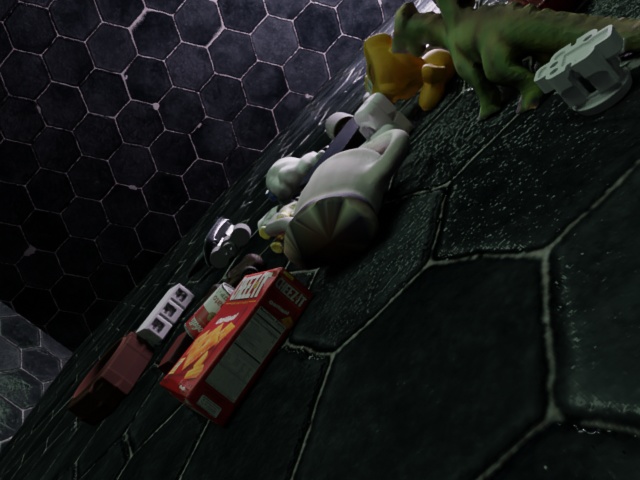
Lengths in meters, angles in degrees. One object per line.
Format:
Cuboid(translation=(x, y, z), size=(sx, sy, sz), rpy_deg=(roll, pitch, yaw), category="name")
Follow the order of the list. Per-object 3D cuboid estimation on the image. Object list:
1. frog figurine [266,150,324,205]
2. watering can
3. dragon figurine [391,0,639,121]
Cuboid(translation=(-0.052, -0.162, 1.218), size=(0.139, 0.123, 0.156), rpy_deg=(-36, -11, -51), category="frog figurine")
Cuboid(translation=(0.002, -0.040, 0.794), size=(0.342, 0.103, 0.230), rpy_deg=(-36, 20, 34), category="watering can")
Cuboid(translation=(0.198, -0.282, 0.634), size=(0.123, 0.241, 0.411), rpy_deg=(-45, 13, -9), category="dragon figurine")
